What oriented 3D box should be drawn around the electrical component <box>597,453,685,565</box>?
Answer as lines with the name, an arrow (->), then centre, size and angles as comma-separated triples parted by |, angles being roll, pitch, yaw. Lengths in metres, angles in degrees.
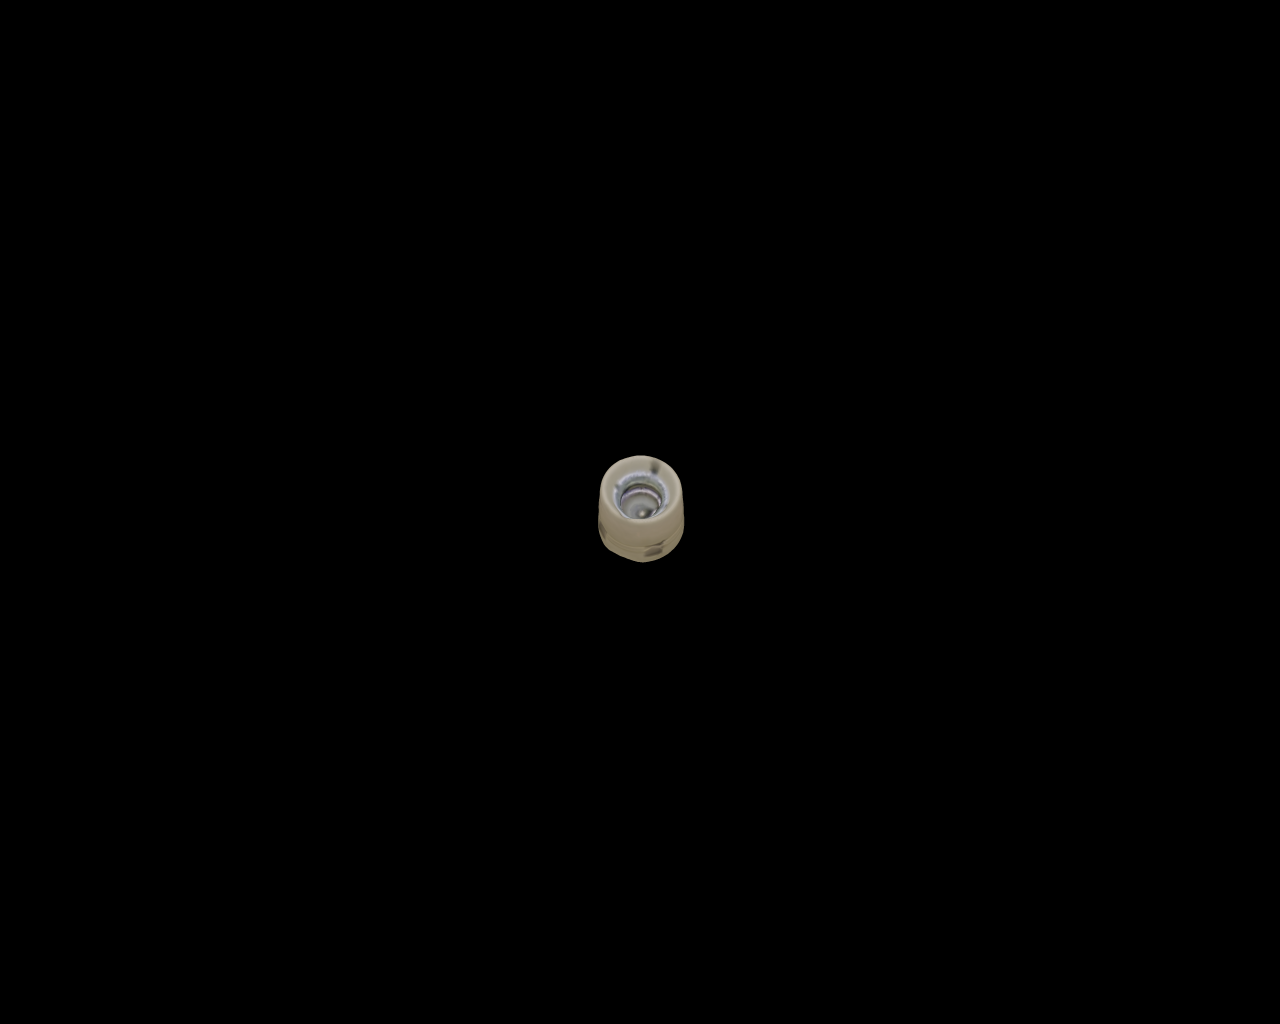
electrical component -> 0.001, -0.003, 0.650 | 0.055, 0.055, 0.047 | 0, -29, 0
